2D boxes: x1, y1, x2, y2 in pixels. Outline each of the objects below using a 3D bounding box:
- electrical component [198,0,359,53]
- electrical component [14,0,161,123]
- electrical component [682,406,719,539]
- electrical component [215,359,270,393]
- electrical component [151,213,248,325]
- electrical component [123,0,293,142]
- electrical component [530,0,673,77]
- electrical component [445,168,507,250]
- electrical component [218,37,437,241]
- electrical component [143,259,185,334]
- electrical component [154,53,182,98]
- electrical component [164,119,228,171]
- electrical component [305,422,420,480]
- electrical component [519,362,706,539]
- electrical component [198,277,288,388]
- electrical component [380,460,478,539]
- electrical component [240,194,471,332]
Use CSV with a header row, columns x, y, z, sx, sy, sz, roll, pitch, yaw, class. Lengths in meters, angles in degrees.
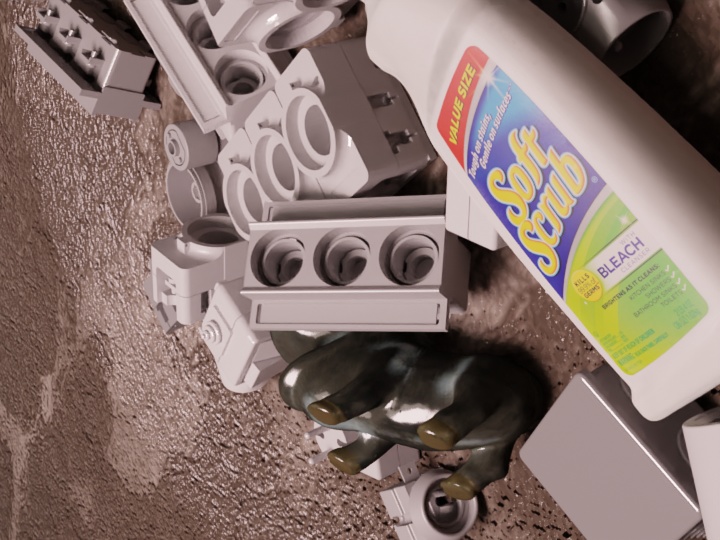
x,y,z,sx,sy,sz,roll,pitch,yaw,class
-0.024,-0.187,0.607,0.150,0.089,0.061,-32,80,55,electrical component
-0.226,-0.183,0.908,0.121,0.079,0.063,42,115,35,electrical component
0.184,0.066,0.433,0.108,0.108,0.060,-27,78,55,electrical component
-0.081,0.059,0.841,0.079,0.043,0.077,15,136,26,electrical component
-0.107,-0.006,0.809,0.050,0.089,0.055,34,131,41,electrical component
-0.101,-0.152,0.751,0.121,0.079,0.063,58,165,18,electrical component
0.109,-0.141,0.487,0.077,0.044,0.079,54,143,22,electrical component
0.088,-0.053,0.557,0.076,0.047,0.083,28,127,44,electrical component
-0.030,-0.071,0.696,0.150,0.062,0.089,-38,75,54,electrical component
-0.140,0.007,0.895,0.089,0.050,0.055,-40,74,54,electrical component
-0.132,-0.158,0.814,0.046,0.040,0.040,54,142,31,electrical component
-0.110,-0.096,0.791,0.044,0.065,0.044,28,128,44,electrical component
-0.005,0.109,0.736,0.047,0.077,0.065,13,116,51,electrical component
0.140,0.097,0.550,0.099,0.048,0.099,51,147,22,electrical component
-0.067,0.040,0.771,0.061,0.096,0.061,55,142,22,electrical component
0.048,0.158,0.716,0.066,0.048,0.055,66,153,6,electrical component
0.000,0.000,0.636,0.121,0.063,0.078,-1,74,22,electrical component
